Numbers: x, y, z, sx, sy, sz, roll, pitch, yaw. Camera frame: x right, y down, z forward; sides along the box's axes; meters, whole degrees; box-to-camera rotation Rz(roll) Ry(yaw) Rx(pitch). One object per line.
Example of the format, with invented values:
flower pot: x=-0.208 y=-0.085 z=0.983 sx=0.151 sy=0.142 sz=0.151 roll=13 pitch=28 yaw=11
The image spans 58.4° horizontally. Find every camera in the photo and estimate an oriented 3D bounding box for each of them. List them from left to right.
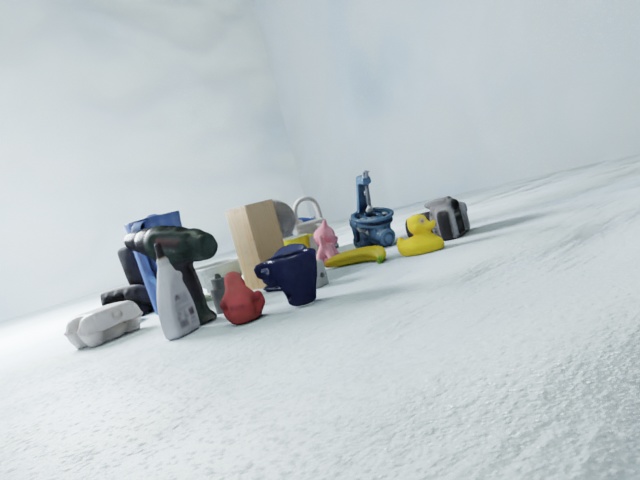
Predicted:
camera: x=0.289 y=-0.051 z=1.431 sx=0.136 sy=0.101 sz=0.143 roll=-13 pitch=5 yaw=30

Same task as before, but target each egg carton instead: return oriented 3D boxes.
egg carton: x=-0.461 y=0.180 z=1.229 sx=0.107 sy=0.069 sz=0.151 roll=-12 pitch=5 yaw=34

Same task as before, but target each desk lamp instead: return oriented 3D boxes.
desk lamp: x=-0.145 y=-0.012 z=1.682 sx=0.118 sy=0.213 sz=0.202 roll=-17 pitch=4 yaw=-23

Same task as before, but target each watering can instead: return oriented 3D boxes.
watering can: x=-0.033 y=-0.035 z=1.726 sx=0.172 sy=0.194 sz=0.101 roll=-11 pitch=6 yaw=44

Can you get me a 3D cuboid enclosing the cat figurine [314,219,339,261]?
cat figurine: x=0.014 y=0.006 z=1.539 sx=0.067 sy=0.118 sz=0.128 roll=-14 pitch=4 yaw=10

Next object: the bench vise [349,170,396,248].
bench vise: x=0.120 y=-0.082 z=1.632 sx=0.122 sy=0.220 sz=0.206 roll=-18 pitch=5 yaw=-38

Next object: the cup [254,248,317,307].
cup: x=-0.054 y=0.073 z=1.022 sx=0.117 sy=0.095 sz=0.092 roll=-14 pitch=4 yaw=9

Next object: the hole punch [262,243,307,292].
hole punch: x=-0.081 y=0.062 z=1.301 sx=0.101 sy=0.091 sz=0.108 roll=-19 pitch=6 yaw=-42

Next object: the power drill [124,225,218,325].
power drill: x=-0.285 y=0.068 z=1.126 sx=0.228 sy=0.208 sz=0.076 roll=-12 pitch=5 yaw=33

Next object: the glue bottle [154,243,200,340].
glue bottle: x=-0.269 y=0.089 z=1.036 sx=0.037 sy=0.173 sz=0.078 roll=-13 pitch=5 yaw=23

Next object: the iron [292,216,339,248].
iron: x=-0.048 y=-0.013 z=1.863 sx=0.259 sy=0.141 sz=0.118 roll=-19 pitch=5 yaw=-41

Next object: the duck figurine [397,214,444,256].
duck figurine: x=0.217 y=-0.013 z=1.274 sx=0.104 sy=0.086 sz=0.078 roll=-13 pitch=5 yaw=26

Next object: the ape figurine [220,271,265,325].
ape figurine: x=-0.141 y=0.099 z=1.005 sx=0.077 sy=0.092 sz=0.076 roll=-14 pitch=4 yaw=12

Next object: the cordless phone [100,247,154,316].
cordless phone: x=-0.516 y=0.114 z=1.516 sx=0.147 sy=0.185 sz=0.094 roll=-14 pitch=4 yaw=17

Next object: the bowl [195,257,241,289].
bowl: x=-0.284 y=0.101 z=1.628 sx=0.167 sy=0.075 sz=0.167 roll=-15 pitch=4 yaw=1
